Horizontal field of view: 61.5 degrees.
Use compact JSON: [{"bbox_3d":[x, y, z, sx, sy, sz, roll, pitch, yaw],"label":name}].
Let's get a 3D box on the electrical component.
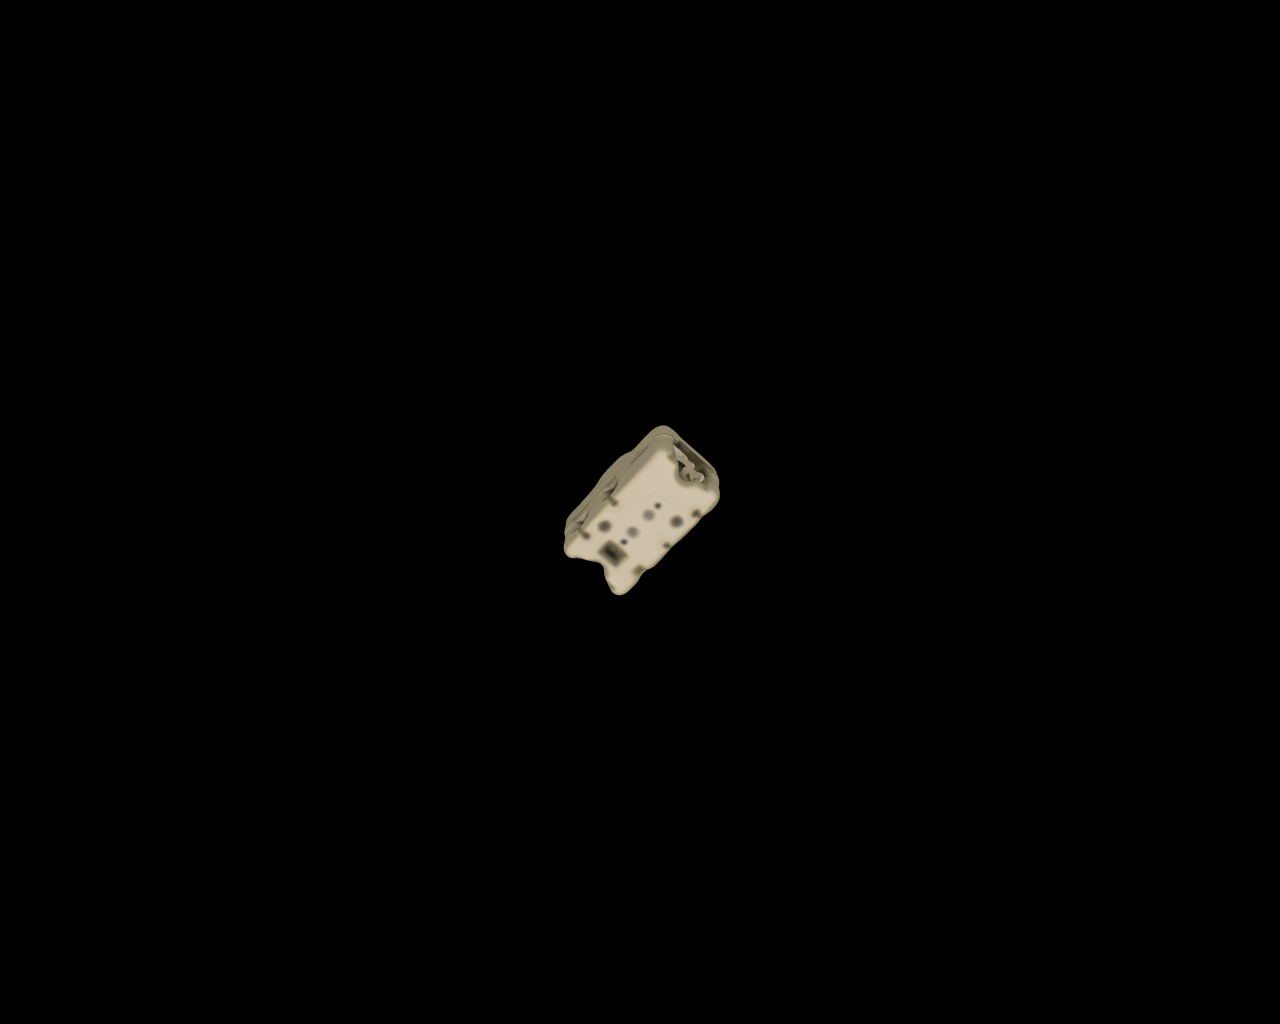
[{"bbox_3d":[0.001,-0.003,0.650,0.050,0.089,0.056,41,16,-14],"label":"electrical component"}]
